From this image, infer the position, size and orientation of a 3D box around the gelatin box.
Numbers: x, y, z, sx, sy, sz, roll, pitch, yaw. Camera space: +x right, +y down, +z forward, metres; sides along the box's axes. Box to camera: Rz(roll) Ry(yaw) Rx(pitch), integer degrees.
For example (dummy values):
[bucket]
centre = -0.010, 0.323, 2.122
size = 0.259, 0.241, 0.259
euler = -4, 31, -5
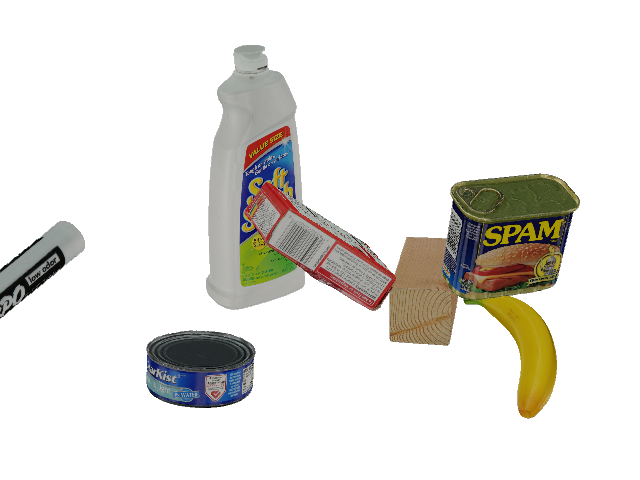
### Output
[gelatin box]
centre = -0.001, 0.003, 0.689
size = 0.089, 0.030, 0.073
euler = 33, 6, -21

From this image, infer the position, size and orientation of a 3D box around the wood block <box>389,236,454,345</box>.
[wood block]
centre = 0.163, 0.073, 1.633
size = 0.091, 0.090, 0.206
euler = 3, 22, 10

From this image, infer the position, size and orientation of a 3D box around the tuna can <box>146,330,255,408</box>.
[tuna can]
centre = -0.095, 0.101, 0.845
size = 0.086, 0.034, 0.086
euler = 4, 14, -1

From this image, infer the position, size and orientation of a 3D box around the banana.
[banana]
centre = 0.215, 0.114, 1.140
size = 0.069, 0.037, 0.198
euler = -25, 34, 4

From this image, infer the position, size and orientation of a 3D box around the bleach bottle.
[bleach bottle]
centre = -0.069, -0.063, 1.038
size = 0.102, 0.251, 0.068
euler = -16, 29, -26

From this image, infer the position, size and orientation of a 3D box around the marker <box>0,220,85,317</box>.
[marker]
centre = -0.157, 0.031, 0.499
size = 0.020, 0.020, 0.121
euler = 0, 33, 39

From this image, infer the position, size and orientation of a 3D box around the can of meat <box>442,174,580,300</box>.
[can of meat]
centre = 0.154, -0.002, 0.880
size = 0.102, 0.084, 0.057
euler = -6, 36, -15
